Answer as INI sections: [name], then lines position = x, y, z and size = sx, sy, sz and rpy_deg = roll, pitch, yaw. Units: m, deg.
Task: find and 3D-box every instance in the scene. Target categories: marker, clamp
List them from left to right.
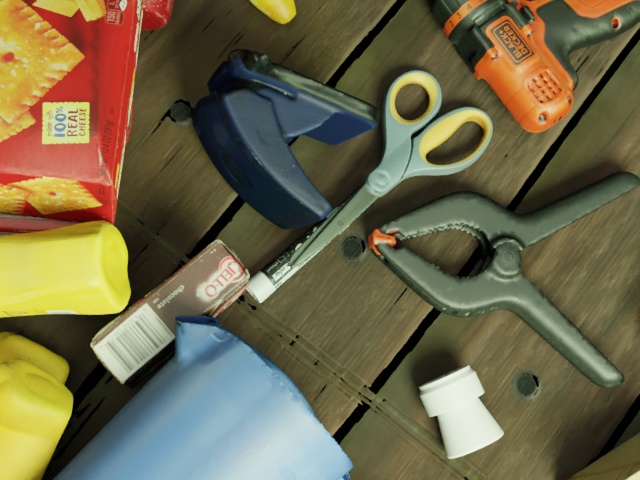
[marker]
position = -0.005, 0.001, 0.793
size = 0.121, 0.020, 0.020
rpy_deg = -41, 87, -11
[clamp]
position = 0.143, 0.006, 0.800
size = 0.210, 0.036, 0.164
rpy_deg = 16, 79, -3

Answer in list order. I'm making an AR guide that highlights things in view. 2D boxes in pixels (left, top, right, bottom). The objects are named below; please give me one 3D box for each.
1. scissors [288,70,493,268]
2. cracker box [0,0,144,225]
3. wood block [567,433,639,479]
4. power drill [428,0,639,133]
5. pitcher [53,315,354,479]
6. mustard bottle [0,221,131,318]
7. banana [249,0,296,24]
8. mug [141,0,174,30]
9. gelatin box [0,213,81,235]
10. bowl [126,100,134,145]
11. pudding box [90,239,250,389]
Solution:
[scissors]
position = 0.039, -0.062, 0.794
size = 0.201, 0.016, 0.096
rpy_deg = -27, 78, -21
[cracker box]
position = -0.228, -0.105, 0.684
size = 0.213, 0.072, 0.164
rpy_deg = 7, 64, -8
[wood block]
position = 0.267, 0.244, 0.747
size = 0.090, 0.091, 0.206
rpy_deg = -29, 85, -10
[power drill]
position = 0.181, -0.199, 0.830
size = 0.187, 0.057, 0.184
rpy_deg = -34, 83, -9
[pitcher]
position = -0.099, 0.180, 0.672
size = 0.242, 0.145, 0.149
rpy_deg = -43, 66, -9
[mustard bottle]
position = -0.221, 0.025, 0.667
size = 0.191, 0.096, 0.058
rpy_deg = -5, 85, 0
[banana]
position = -0.058, -0.262, 0.822
size = 0.069, 0.037, 0.198
rpy_deg = -3, 81, -6
[mug]
position = -0.154, -0.205, 0.782
size = 0.117, 0.093, 0.081
rpy_deg = 6, 84, 26
[gelatin box]
position = -0.194, -0.007, 0.737
size = 0.073, 0.089, 0.030
rpy_deg = 4, 72, -6
[bowl]
position = -0.217, -0.102, 0.769
size = 0.162, 0.055, 0.162
rpy_deg = 1, 80, -7
[pudding box]
position = -0.101, 0.053, 0.738
size = 0.113, 0.090, 0.039
rpy_deg = -38, 85, -10
